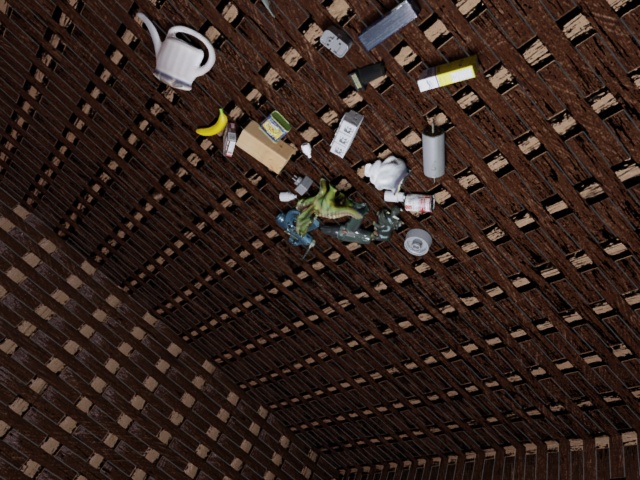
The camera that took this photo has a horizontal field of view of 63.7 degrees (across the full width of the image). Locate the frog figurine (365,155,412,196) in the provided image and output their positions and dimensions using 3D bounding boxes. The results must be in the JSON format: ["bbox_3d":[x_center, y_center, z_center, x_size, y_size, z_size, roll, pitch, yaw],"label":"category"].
[{"bbox_3d":[0.241,-0.253,1.905,0.160,0.123,0.136,30,103,13],"label":"frog figurine"}]

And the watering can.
[{"bbox_3d":[-0.556,-0.695,1.916,0.348,0.104,0.222,26,101,8],"label":"watering can"}]

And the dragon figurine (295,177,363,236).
[{"bbox_3d":[0.006,-0.102,2.029,0.242,0.417,0.120,-46,121,6],"label":"dragon figurine"}]
